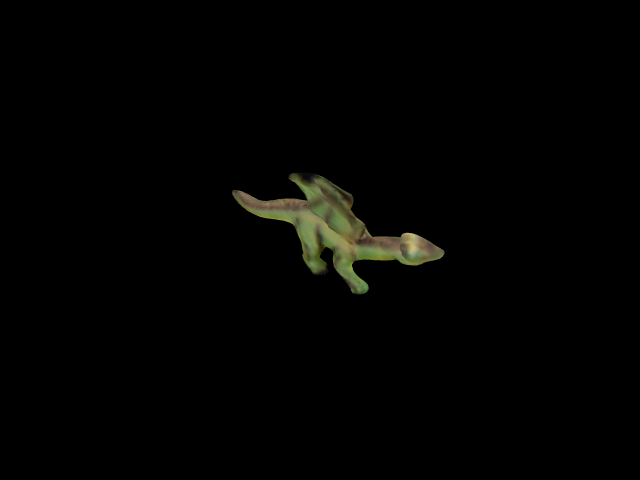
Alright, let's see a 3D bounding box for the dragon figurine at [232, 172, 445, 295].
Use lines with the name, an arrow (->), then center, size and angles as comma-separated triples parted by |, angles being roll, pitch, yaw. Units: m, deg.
dragon figurine -> 0.003, -0.043, 0.850 | 0.412, 0.124, 0.237 | 26, -25, 14
